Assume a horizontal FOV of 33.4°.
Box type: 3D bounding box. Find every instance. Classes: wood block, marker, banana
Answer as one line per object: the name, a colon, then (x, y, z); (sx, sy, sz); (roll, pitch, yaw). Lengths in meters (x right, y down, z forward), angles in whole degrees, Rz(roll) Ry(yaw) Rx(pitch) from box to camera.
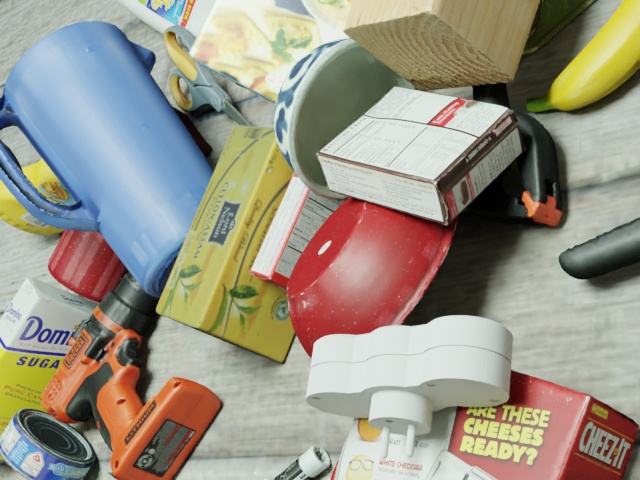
wood block: (0.106, -0.218, 0.744); (0.091, 0.090, 0.206); (3, 68, 51)
marker: (-0.040, 0.196, 0.806); (0.121, 0.020, 0.020); (-43, 44, 21)
banana: (0.215, -0.161, 0.727); (0.198, 0.037, 0.070); (-53, 41, 10)

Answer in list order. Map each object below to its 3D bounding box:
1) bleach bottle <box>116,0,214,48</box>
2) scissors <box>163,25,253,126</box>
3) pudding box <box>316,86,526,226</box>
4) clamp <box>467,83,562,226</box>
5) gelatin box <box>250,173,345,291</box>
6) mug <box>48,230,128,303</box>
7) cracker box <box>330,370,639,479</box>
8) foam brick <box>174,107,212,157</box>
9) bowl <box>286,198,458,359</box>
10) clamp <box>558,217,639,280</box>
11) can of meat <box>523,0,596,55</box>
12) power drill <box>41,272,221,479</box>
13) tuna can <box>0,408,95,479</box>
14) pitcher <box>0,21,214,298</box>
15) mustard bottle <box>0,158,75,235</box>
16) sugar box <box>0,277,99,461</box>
bleach bottle: (-0.132, -0.256, 1.125); (0.251, 0.068, 0.102); (37, 96, 47)
scissors: (-0.103, -0.127, 1.046); (0.202, 0.016, 0.096); (55, 150, 24)
pudding box: (0.067, -0.060, 0.728); (0.114, 0.039, 0.090); (18, 51, 45)
clamp: (0.124, -0.076, 0.768); (0.172, 0.039, 0.120); (46, 119, 47)
gelatin box: (-0.005, 0.001, 0.837); (0.030, 0.073, 0.089); (15, 80, 50)
mug: (-0.213, 0.007, 1.048); (0.081, 0.093, 0.117); (-61, 14, 8)
cracker box: (0.079, 0.182, 0.651); (0.164, 0.072, 0.213); (14, 78, 49)
foam brick: (-0.154, -0.099, 1.065); (0.053, 0.051, 0.078); (-52, 41, 11)
bowl: (0.025, 0.019, 0.760); (0.162, 0.055, 0.162); (-50, 14, 17)
clamp: (0.252, -0.045, 0.624); (0.210, 0.036, 0.164); (6, 72, 46)
can of meat: (0.159, -0.202, 0.794); (0.102, 0.057, 0.084); (-41, 42, 22)
power drill: (-0.161, 0.117, 0.950); (0.184, 0.057, 0.188); (-57, 39, 4)
tuna can: (-0.249, 0.192, 0.975); (0.034, 0.086, 0.086); (-56, 41, 4)
pitcher: (-0.179, -0.065, 0.953); (0.149, 0.144, 0.243); (-44, 68, 15)
mustard bottle: (-0.256, -0.057, 1.113); (0.192, 0.096, 0.058); (-17, 56, 40)
sugar box: (-0.288, 0.130, 1.045); (0.176, 0.093, 0.048); (-55, 42, 8)
